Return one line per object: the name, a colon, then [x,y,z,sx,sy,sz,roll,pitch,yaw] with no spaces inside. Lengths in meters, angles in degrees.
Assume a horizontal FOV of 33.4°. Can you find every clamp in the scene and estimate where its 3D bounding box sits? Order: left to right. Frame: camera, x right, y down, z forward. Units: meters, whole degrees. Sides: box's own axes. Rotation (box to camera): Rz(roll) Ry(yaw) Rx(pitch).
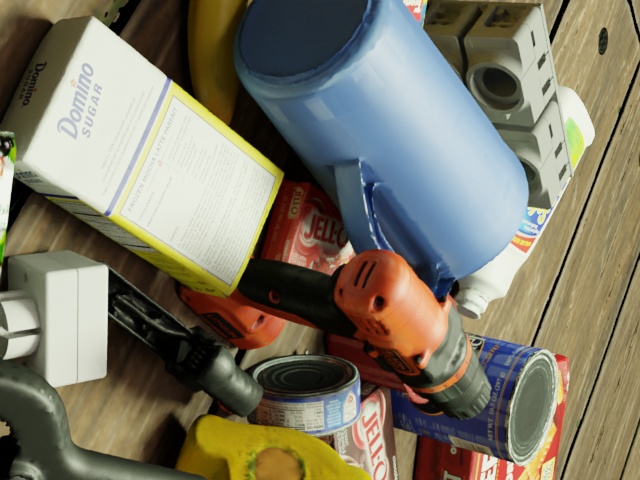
clamp: [-0.157,0.126,0.580,0.164,0.036,0.210,-28,122,-10]
clamp: [-0.073,0.078,0.670,0.039,0.120,0.171,-50,144,-6]

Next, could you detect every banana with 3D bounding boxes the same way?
banana: [-0.053,-0.172,0.692,0.069,0.037,0.198,26,78,-55]

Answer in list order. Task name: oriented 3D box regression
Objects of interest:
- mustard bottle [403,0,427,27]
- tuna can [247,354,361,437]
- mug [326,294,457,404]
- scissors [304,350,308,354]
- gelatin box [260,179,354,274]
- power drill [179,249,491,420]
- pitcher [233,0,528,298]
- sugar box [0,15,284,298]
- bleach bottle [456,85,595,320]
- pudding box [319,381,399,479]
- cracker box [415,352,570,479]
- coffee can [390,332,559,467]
mustard bottle: [0.047,-0.186,0.817,0.096,0.058,0.191,7,94,-59]
tuna can: [-0.012,0.114,0.791,0.085,0.086,0.034,-21,114,-52]
mug: [0.058,0.070,0.885,0.093,0.082,0.117,-33,125,-47]
scissors: [-0.023,0.196,0.861,0.096,0.016,0.201,39,67,-55]
gelatin box: [-0.005,0.001,0.818,0.089,0.030,0.073,28,75,-56]
power drill: [0.012,0.056,0.719,0.184,0.188,0.057,52,56,-46]
pitcher: [0.043,-0.068,0.724,0.145,0.149,0.242,-44,140,1]
sugar box: [-0.103,-0.044,0.631,0.176,0.048,0.093,38,67,-41]
bleach bottle: [0.199,-0.032,1.083,0.102,0.068,0.250,48,62,-50]
pudding box: [0.028,0.184,0.911,0.089,0.039,0.113,-32,125,-48]
cracker box: [0.184,0.207,1.118,0.213,0.072,0.164,-4,102,-55]
coffee can: [0.127,0.133,0.950,0.102,0.141,0.103,-21,116,-52]
